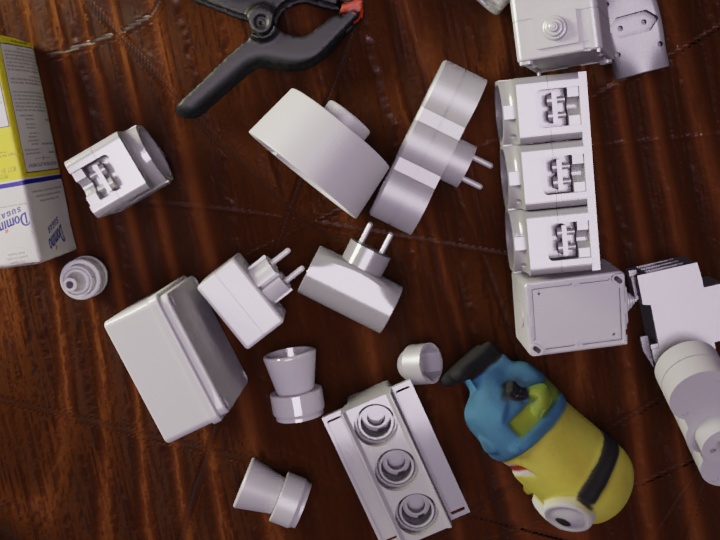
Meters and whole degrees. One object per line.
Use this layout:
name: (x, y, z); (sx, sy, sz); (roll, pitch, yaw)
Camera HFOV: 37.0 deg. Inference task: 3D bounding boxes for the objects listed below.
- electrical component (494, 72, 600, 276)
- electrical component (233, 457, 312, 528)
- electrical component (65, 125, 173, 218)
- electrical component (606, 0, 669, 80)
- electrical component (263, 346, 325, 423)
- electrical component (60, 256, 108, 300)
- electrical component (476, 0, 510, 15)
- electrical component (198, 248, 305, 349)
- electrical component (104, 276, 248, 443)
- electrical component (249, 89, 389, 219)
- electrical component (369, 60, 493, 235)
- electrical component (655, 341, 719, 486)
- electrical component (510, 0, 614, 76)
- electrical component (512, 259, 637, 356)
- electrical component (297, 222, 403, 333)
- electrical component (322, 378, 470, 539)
electrical component: (0.145, -0.076, 0.848); (0.062, 0.089, 0.150); (-6, 97, 2)
electrical component: (-0.074, 0.189, 0.909); (0.055, 0.045, 0.045); (22, 97, -2)
electrical component: (-0.187, -0.079, 0.855); (0.056, 0.089, 0.050); (-29, 96, 5)
electrical component: (0.198, -0.189, 0.857); (0.079, 0.043, 0.077); (-13, 96, 12)
electrical component: (-0.055, 0.095, 0.897); (0.045, 0.045, 0.055); (-9, 97, 2)
electrical component: (-0.229, 0.008, 0.881); (0.035, 0.061, 0.035); (0, 97, 1)
electrical component: (0.108, -0.240, 0.825); (0.054, 0.095, 0.059); (42, 96, -2)
electrical component: (-0.082, 0.013, 0.886); (0.077, 0.047, 0.065); (-38, 97, 4)
electrical component: (-0.145, 0.068, 0.864); (0.056, 0.108, 0.108); (-26, 96, 7)
electrical component: (-0.026, -0.097, 0.843); (0.108, 0.108, 0.060); (39, 90, -4)
electrical component: (0.070, -0.091, 0.867); (0.074, 0.052, 0.138); (26, 97, -2)
electrical component: (0.283, 0.127, 0.852); (0.052, 0.073, 0.138); (-25, 124, 11)
electrical component: (0.150, -0.184, 0.799); (0.062, 0.096, 0.061); (-7, 92, 20)
electrical component: (0.175, 0.028, 0.877); (0.096, 0.061, 0.061); (-7, 104, -3)
electrical component: (0.000, 0.000, 0.885); (0.077, 0.043, 0.079); (27, 96, -2)
electrical component: (0.030, 0.157, 0.894); (0.079, 0.063, 0.121); (-24, 96, 4)
